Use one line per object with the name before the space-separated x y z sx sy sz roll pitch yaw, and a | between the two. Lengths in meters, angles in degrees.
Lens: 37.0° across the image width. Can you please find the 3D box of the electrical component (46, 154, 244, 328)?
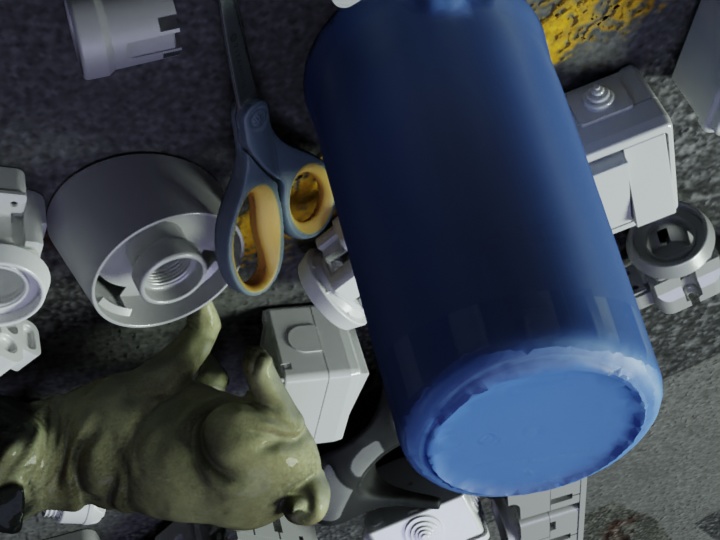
electrical component | -0.118 -0.016 0.606 0.099 0.064 0.099 -23 146 -16

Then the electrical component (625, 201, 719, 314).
electrical component | 0.213 -0.011 0.730 0.078 0.058 0.057 -26 144 9

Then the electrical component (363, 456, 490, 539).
electrical component | 0.049 0.190 0.871 0.100 0.099 0.048 -24 113 7

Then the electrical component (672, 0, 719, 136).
electrical component | 0.245 -0.135 0.595 0.109 0.056 0.108 -8 140 -13

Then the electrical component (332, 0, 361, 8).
electrical component | 0.029 -0.187 0.444 0.150 0.061 0.089 -29 140 13

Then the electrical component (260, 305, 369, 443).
electrical component | -0.035 0.076 0.729 0.061 0.061 0.096 -4 139 -17

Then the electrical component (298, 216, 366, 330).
electrical component | 0.000 0.000 0.658 0.057 0.058 0.078 -37 138 17

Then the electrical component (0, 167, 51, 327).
electrical component | -0.196 -0.007 0.571 0.058 0.057 0.078 5 136 -26

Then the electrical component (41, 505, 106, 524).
electrical component | -0.219 0.168 0.788 0.061 0.035 0.035 9 134 -26

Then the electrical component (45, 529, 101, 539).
electrical component | -0.238 0.270 0.882 0.078 0.057 0.113 -14 141 -5

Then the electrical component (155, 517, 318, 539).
electrical component | -0.117 0.236 0.886 0.089 0.061 0.150 22 126 -40

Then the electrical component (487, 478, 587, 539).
electrical component | 0.129 0.147 0.844 0.060 0.105 0.186 -16 141 -3

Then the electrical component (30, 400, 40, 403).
electrical component | -0.217 0.112 0.712 0.076 0.047 0.083 -40 136 25

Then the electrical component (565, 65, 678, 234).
electrical component | 0.148 -0.068 0.632 0.062 0.061 0.096 -21 141 4

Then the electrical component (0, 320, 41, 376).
electrical component | -0.233 0.041 0.614 0.057 0.058 0.078 -35 138 15

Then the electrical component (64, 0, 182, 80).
electrical component | -0.109 -0.112 0.497 0.046 0.040 0.040 -14 141 -14
